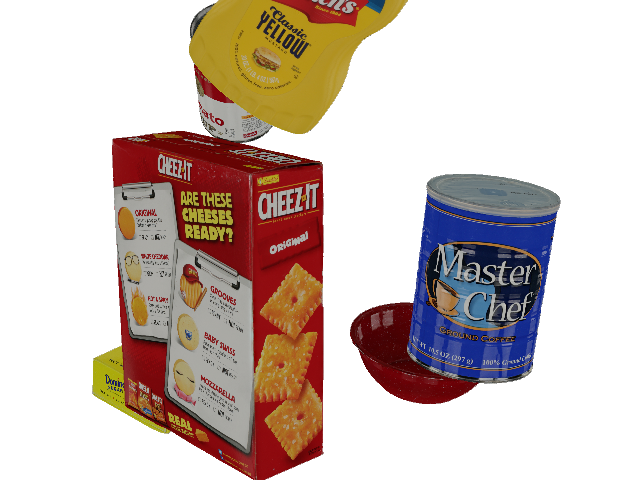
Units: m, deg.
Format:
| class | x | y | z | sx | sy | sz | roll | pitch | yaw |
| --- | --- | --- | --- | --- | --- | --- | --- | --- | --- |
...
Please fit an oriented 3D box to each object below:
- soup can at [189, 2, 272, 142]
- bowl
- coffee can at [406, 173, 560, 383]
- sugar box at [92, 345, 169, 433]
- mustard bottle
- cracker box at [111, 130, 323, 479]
| class | x | y | z | sx | sy | sz | roll | pitch | yaw |
| --- | --- | --- | --- | --- | --- | --- | --- | --- | --- |
| soup can | -0.071 | -0.139 | 0.889 | 0.068 | 0.068 | 0.102 | 0 | -36 | -1 |
| bowl | 0.109 | 0.126 | 1.136 | 0.162 | 0.055 | 0.162 | 5 | 24 | -2 |
| coffee can | 0.127 | 0.027 | 0.841 | 0.103 | 0.140 | 0.103 | 5 | 17 | -2 |
| sugar box | -0.113 | 0.110 | 0.985 | 0.093 | 0.048 | 0.175 | 22 | 31 | 31 |
| mustard bottle | 0.002 | -0.155 | 0.627 | 0.192 | 0.096 | 0.058 | -50 | 4 | 40 |
| cracker box | -0.073 | 0.039 | 0.759 | 0.071 | 0.214 | 0.164 | -14 | 21 | -41 |
